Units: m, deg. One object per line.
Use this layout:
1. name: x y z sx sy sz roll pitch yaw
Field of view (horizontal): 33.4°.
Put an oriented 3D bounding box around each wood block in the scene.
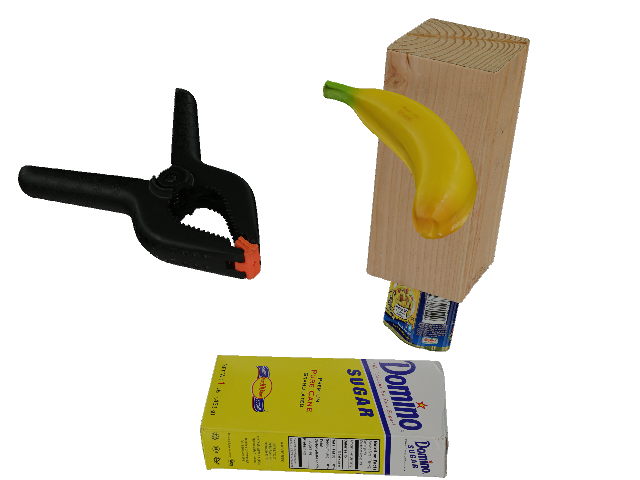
1. wood block: 0.103 -0.066 0.885 0.091 0.206 0.090 17 33 22

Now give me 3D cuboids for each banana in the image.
1. banana: 0.060 -0.052 0.674 0.069 0.037 0.198 -6 31 -16

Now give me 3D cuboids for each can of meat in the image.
1. can of meat: 0.110 0.064 1.150 0.057 0.084 0.102 6 14 -19

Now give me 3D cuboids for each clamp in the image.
1. clamp: -0.109 -0.043 0.826 0.210 0.036 0.164 32 55 30

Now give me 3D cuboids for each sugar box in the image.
1. sugar box: 0.005 0.128 0.793 0.176 0.048 0.093 -1 31 4
